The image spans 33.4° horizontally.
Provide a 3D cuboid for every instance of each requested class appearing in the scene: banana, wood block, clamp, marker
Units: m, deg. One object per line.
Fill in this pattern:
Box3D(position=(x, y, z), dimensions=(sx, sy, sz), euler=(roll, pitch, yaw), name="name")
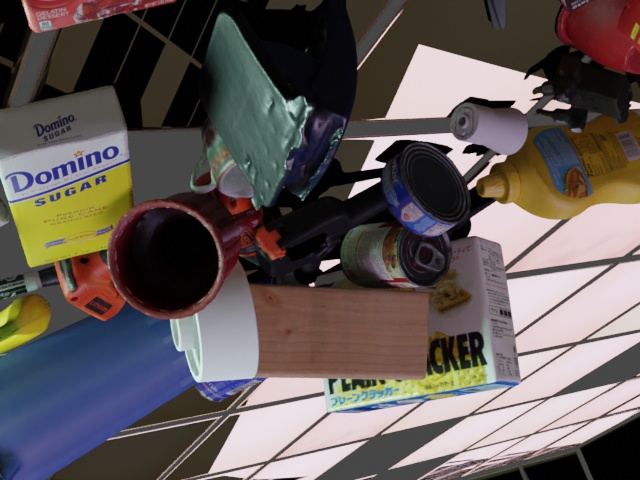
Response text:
Box3D(position=(-0.288, 0.079, 0.987), dimensions=(0.069, 0.037, 0.198), euler=(-20, 177, -27), name="banana")
Box3D(position=(-0.003, 0.092, 1.067), dimensions=(0.205, 0.090, 0.091), euler=(4, 176, -22), name="wood block")
Box3D(position=(-0.006, 0.001, 0.986), dimensions=(0.165, 0.036, 0.209), euler=(-46, 166, 28), name="clamp")
Box3D(position=(-0.284, 0.044, 0.960), dimensions=(0.121, 0.020, 0.020), euler=(-15, 158, -13), name="marker")
Box3D(position=(0.115, -0.021, 1.130), dimensions=(0.120, 0.039, 0.171), euler=(1, 157, -7), name="clamp")

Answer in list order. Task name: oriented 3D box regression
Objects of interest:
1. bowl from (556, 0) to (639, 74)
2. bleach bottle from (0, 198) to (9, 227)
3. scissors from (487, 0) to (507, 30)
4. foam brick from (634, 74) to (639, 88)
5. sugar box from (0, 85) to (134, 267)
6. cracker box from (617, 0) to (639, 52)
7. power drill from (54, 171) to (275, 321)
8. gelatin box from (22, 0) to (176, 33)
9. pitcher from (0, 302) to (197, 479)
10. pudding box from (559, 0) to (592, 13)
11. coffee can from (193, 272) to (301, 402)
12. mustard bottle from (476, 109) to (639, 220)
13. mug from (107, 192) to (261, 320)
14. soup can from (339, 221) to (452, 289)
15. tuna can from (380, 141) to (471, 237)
Box3D(position=(0.276, -0.182, 0.858), dimensions=(0.162, 0.055, 0.162), euler=(-18, 158, -7), name="bowl")
Box3D(position=(-0.348, 0.031, 0.818), dimensions=(0.251, 0.068, 0.102), euler=(-26, 159, 8), name="bleach bottle")
Box3D(position=(0.101, -0.192, 0.735), dimensions=(0.096, 0.016, 0.202), euler=(-15, 158, -8), name="scissors")
Box3D(position=(0.318, -0.153, 0.968), dimensions=(0.051, 0.053, 0.078), euler=(-24, 158, 11), name="foam brick")
Box3D(position=(-0.189, -0.042, 0.801), dimensions=(0.093, 0.048, 0.176), euler=(-15, 159, -13), name="sugar box")
Box3D(position=(0.319, -0.219, 0.720), dimensions=(0.213, 0.072, 0.164), euler=(-31, 158, -13), name="cracker box")
Box3D(position=(-0.131, 0.010, 0.967), dimensions=(0.187, 0.057, 0.184), euler=(-24, 158, 5), name="power drill")
Box3D(position=(-0.127, -0.157, 0.600), dimensions=(0.089, 0.030, 0.073), euler=(-15, 158, -12), name="gelatin box")
Box3D(position=(-0.249, 0.144, 1.066), dimensions=(0.242, 0.149, 0.145), euler=(-28, 163, -17), name="pitcher")
Box3D(position=(0.209, -0.216, 0.740), dimensions=(0.113, 0.039, 0.090), euler=(-26, 158, 13), name="pudding box")
Box3D(position=(-0.074, 0.105, 1.177), dimensions=(0.140, 0.103, 0.102), euler=(-27, 158, 17), name="coffee can")
Box3D(position=(0.240, -0.069, 1.042), dimensions=(0.191, 0.096, 0.058), euler=(-12, 157, -19), name="mustard bottle")
Box3D(position=(-0.099, 0.002, 0.835), dimensions=(0.117, 0.093, 0.081), euler=(-27, -174, 13), name="mug")
Box3D(position=(0.074, 0.014, 1.072), dimensions=(0.068, 0.068, 0.102), euler=(-5, 180, -33), name="soup can")
Box3D(position=(0.097, -0.046, 0.987), dimensions=(0.085, 0.086, 0.034), euler=(1, 152, -42), name="tuna can")
